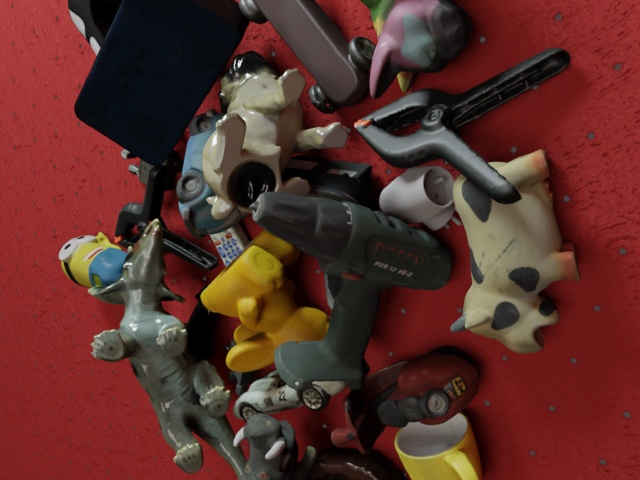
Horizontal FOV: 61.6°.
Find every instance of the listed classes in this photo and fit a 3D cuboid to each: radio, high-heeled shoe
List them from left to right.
[{"bbox_3d":[-0.261,-0.287,0.737,0.145,0.086,0.248,19,115,21],"label":"high-heeled shoe"},{"bbox_3d":[-0.198,-0.211,0.661,0.131,0.073,0.229,30,125,-20],"label":"radio"}]

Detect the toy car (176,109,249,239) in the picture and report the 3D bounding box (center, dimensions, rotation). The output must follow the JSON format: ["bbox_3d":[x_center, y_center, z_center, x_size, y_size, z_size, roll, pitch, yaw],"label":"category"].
[{"bbox_3d":[-0.117,-0.080,0.682,0.103,0.109,0.161,6,71,1],"label":"toy car"}]

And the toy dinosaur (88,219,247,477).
[{"bbox_3d":[-0.204,0.180,0.752,0.192,0.131,0.404,-146,33,-74],"label":"toy dinosaur"}]

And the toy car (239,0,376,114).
[{"bbox_3d":[-0.013,-0.236,0.602,0.202,0.053,0.089,53,134,6],"label":"toy car"}]

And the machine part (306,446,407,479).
[{"bbox_3d":[0.050,0.362,0.721,0.180,0.056,0.179,8,105,32],"label":"machine part"}]

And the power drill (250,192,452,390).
[{"bbox_3d":[0.014,0.056,0.568,0.086,0.232,0.207,49,127,58],"label":"power drill"}]

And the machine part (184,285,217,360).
[{"bbox_3d":[-0.187,0.137,0.826,0.084,0.039,0.138,40,123,28],"label":"machine part"}]

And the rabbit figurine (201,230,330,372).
[{"bbox_3d":[-0.059,0.096,0.679,0.173,0.122,0.162,39,102,-11],"label":"rabbit figurine"}]

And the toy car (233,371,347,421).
[{"bbox_3d":[-0.038,0.199,0.722,0.202,0.073,0.056,-26,91,35],"label":"toy car"}]

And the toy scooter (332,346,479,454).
[{"bbox_3d":[0.084,0.184,0.603,0.184,0.135,0.075,-27,86,34],"label":"toy scooter"}]

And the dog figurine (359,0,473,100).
[{"bbox_3d":[0.057,-0.252,0.522,0.192,0.108,0.219,13,112,29],"label":"dog figurine"}]

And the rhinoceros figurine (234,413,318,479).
[{"bbox_3d":[-0.062,0.302,0.682,0.073,0.112,0.190,11,113,34],"label":"rhinoceros figurine"}]

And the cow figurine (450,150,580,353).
[{"bbox_3d":[0.182,0.020,0.526,0.127,0.085,0.194,-13,98,29],"label":"cow figurine"}]

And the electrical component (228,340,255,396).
[{"bbox_3d":[-0.115,0.176,0.784,0.063,0.021,0.094,40,125,55],"label":"electrical component"}]

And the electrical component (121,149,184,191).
[{"bbox_3d":[-0.249,-0.114,0.792,0.102,0.045,0.078,30,116,23],"label":"electrical component"}]

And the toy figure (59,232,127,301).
[{"bbox_3d":[-0.357,0.051,0.887,0.180,0.082,0.089,19,110,25],"label":"toy figure"}]

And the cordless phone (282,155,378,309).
[{"bbox_3d":[-0.002,-0.002,0.646,0.147,0.089,0.184,12,119,30],"label":"cordless phone"}]

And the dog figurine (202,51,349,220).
[{"bbox_3d":[-0.085,-0.118,0.593,0.191,0.172,0.121,38,164,53],"label":"dog figurine"}]
